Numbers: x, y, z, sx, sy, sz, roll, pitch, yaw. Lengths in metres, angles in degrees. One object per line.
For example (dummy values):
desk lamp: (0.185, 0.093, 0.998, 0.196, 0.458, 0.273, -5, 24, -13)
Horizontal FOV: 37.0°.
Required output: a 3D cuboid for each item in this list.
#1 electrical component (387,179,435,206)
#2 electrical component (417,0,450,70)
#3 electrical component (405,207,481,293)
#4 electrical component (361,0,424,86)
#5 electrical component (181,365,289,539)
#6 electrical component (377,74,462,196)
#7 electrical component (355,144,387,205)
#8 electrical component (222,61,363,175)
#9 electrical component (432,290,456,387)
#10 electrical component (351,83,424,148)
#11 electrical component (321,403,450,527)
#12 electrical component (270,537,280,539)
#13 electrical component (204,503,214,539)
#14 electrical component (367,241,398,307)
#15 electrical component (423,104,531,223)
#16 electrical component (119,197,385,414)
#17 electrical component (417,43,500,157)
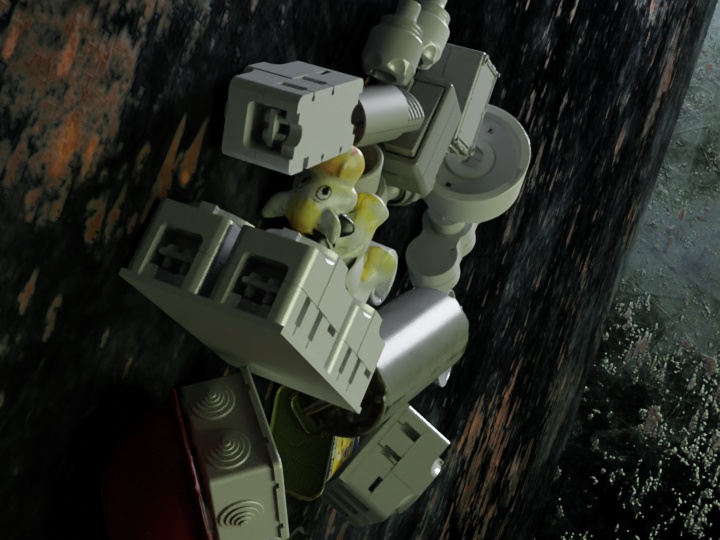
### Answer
electrical component: (0.031, -0.074, 0.918, 0.062, 0.048, 0.048, -37, 141, -48)
electrical component: (0.052, -0.196, 0.863, 0.062, 0.043, 0.043, -67, 160, -14)
electrical component: (0.088, -0.050, 1.076, 0.138, 0.052, 0.073, -63, 159, -25)
electrical component: (0.028, -0.175, 0.819, 0.043, 0.043, 0.062, 45, 64, -68)
electrical component: (-0.085, 0.128, 0.720, 0.048, 0.099, 0.099, -14, 136, -13)
electrical component: (0.039, -0.120, 0.870, 0.096, 0.062, 0.061, -66, 159, -15)
electrical component: (-0.002, -0.068, 0.831, 0.045, 0.045, 0.055, -60, 158, -30)
electrical component: (-0.045, -0.098, 0.674, 0.089, 0.056, 0.050, -34, 138, -60)
electrical component: (0.073, 0.065, 1.122, 0.099, 0.064, 0.099, -53, 153, -42)
electrical component: (0.013, -0.117, 0.803, 0.081, 0.043, 0.043, -19, 126, -48)
electrical component: (0.020, 0.183, 0.979, 0.089, 0.062, 0.150, -47, 177, -18)
electrical component: (-0.085, 0.263, 0.896, 0.073, 0.052, 0.138, -68, 160, -9)
electrical component: (-0.138, 0.245, 0.727, 0.186, 0.060, 0.105, -31, 136, -61)
electrical component: (0.000, 0.000, 0.894, 0.055, 0.047, 0.055, -53, 153, -42)
electrical component: (0.102, -0.095, 1.000, 0.060, 0.108, 0.108, 82, 32, -63)
electrical component: (-0.057, 0.024, 0.679, 0.060, 0.105, 0.186, -66, 160, -14)
electrical component: (0.074, -0.144, 0.942, 0.096, 0.061, 0.062, -71, 160, -1)
